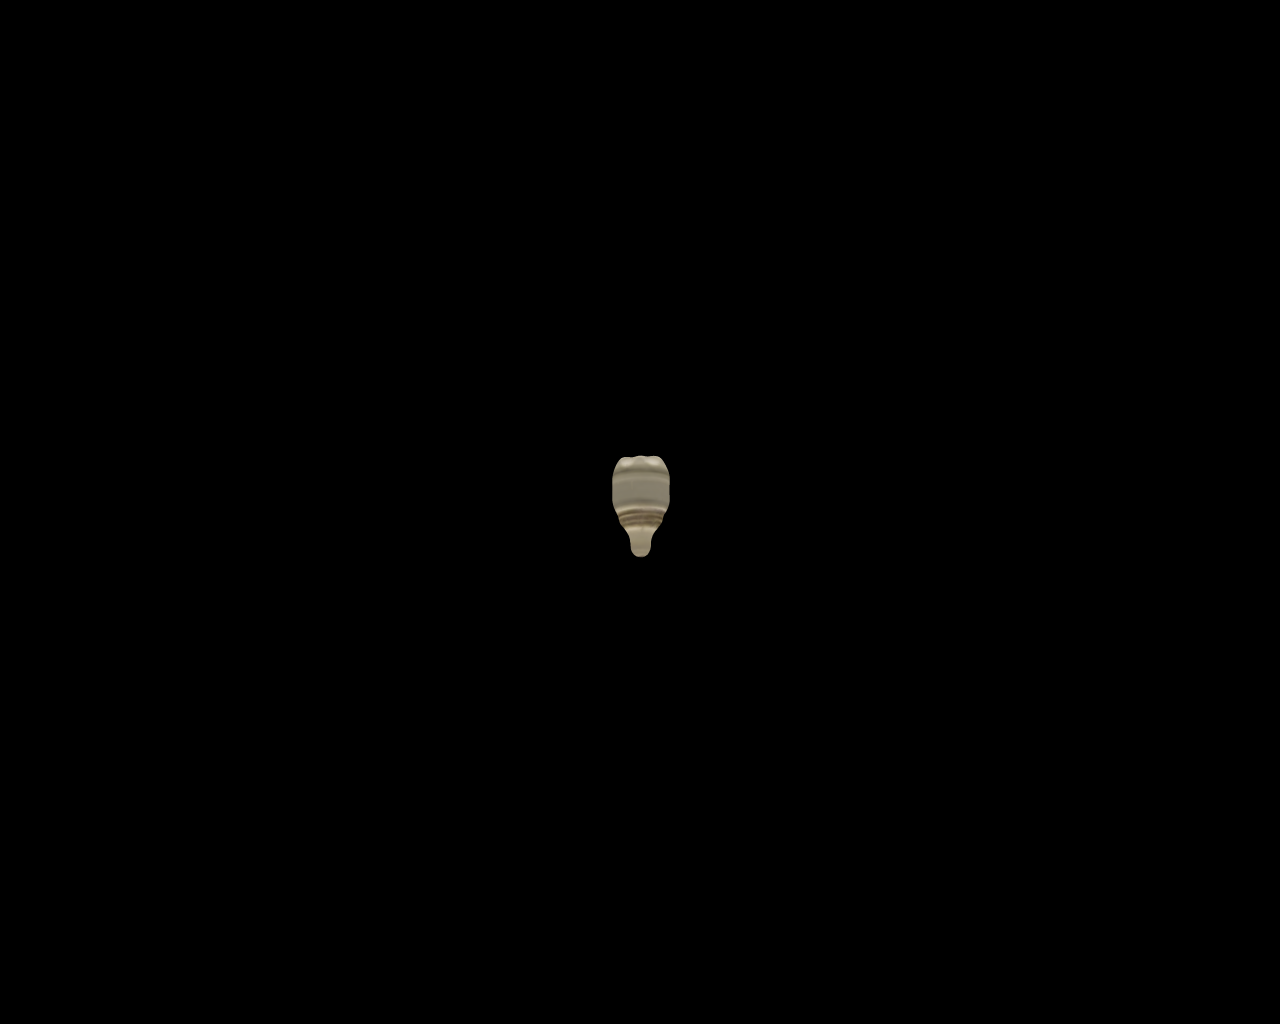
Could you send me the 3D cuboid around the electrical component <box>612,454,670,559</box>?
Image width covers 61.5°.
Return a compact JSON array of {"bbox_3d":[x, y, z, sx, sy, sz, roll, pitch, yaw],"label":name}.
[{"bbox_3d":[0.001,-0.003,0.650,0.035,0.061,0.035,0,-11,0],"label":"electrical component"}]
